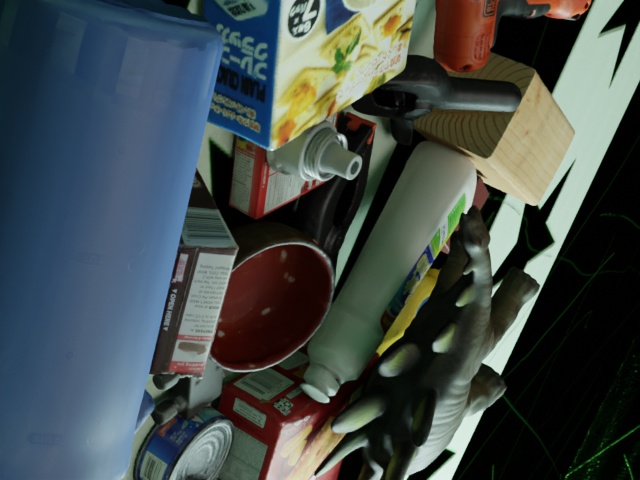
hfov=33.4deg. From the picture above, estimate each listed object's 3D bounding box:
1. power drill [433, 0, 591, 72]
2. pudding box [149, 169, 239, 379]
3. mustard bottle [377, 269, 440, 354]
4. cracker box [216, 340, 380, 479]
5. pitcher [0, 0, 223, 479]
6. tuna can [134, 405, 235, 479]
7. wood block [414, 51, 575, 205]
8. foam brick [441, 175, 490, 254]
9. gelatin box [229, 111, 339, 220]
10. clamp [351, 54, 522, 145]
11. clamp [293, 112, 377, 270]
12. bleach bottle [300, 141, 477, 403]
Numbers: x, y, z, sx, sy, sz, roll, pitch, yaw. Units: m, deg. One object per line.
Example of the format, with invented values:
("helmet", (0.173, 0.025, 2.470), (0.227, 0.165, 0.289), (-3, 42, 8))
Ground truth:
("power drill", (0.163, -0.243, 0.885), (0.187, 0.057, 0.184), (-22, 126, -42))
("pudding box", (-0.089, 0.016, 0.645), (0.039, 0.113, 0.090), (6, 116, -21))
("mustard bottle", (0.082, 0.088, 1.098), (0.191, 0.058, 0.096), (-43, 148, -36))
("cracker box", (-0.036, 0.203, 0.973), (0.163, 0.072, 0.214), (-25, 137, -54))
("pitcher", (-0.138, -0.004, 0.522), (0.149, 0.145, 0.243), (-57, 165, -76))
("tuna can", (-0.107, 0.172, 0.854), (0.086, 0.034, 0.086), (-43, 150, -34))
("wood block", (0.170, -0.108, 1.026), (0.090, 0.091, 0.205), (-62, 155, 2))
("foam brick", (0.125, -0.033, 1.061), (0.078, 0.053, 0.051), (-58, 155, -7))
("gelatin box", (-0.026, -0.065, 0.772), (0.089, 0.030, 0.073), (-32, 140, -46))
("clamp", (0.070, -0.113, 0.861), (0.171, 0.120, 0.039), (10, 62, -45))
("clamp", (-0.006, 0.001, 0.861), (0.164, 0.036, 0.210), (-28, 139, -64))
("bleach bottle", (0.055, 0.035, 0.937), (0.250, 0.068, 0.102), (-58, 166, -25))
